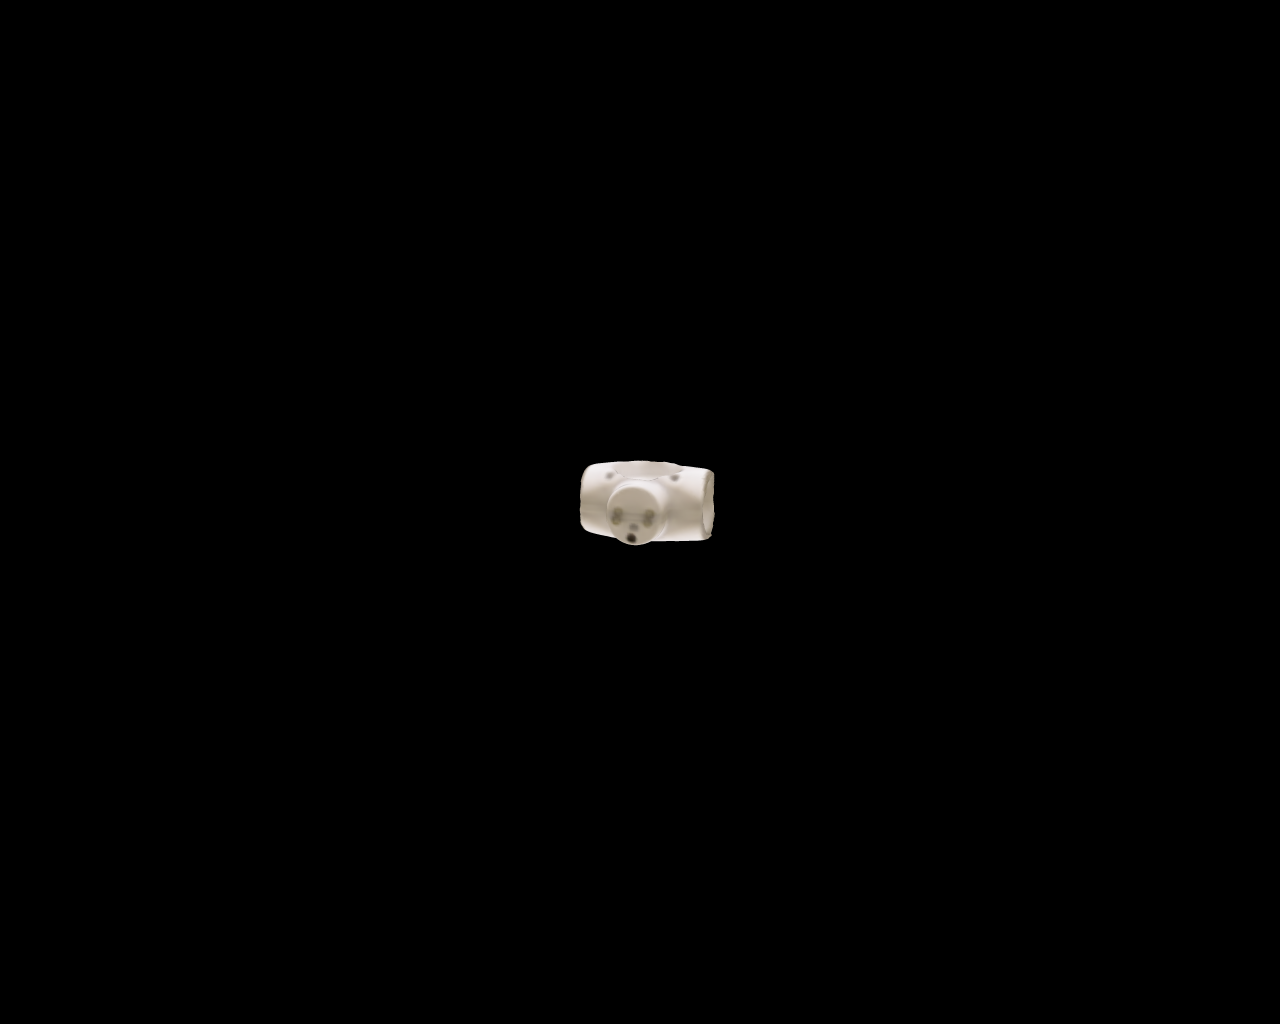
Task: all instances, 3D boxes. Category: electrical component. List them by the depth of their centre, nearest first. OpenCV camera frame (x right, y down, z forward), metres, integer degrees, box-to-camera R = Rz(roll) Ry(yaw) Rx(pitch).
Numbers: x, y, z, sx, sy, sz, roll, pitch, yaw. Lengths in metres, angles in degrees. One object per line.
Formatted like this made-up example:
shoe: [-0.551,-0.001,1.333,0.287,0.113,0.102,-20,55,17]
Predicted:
electrical component: [0.001,-0.003,0.650,0.077,0.044,0.079,4,16,14]
